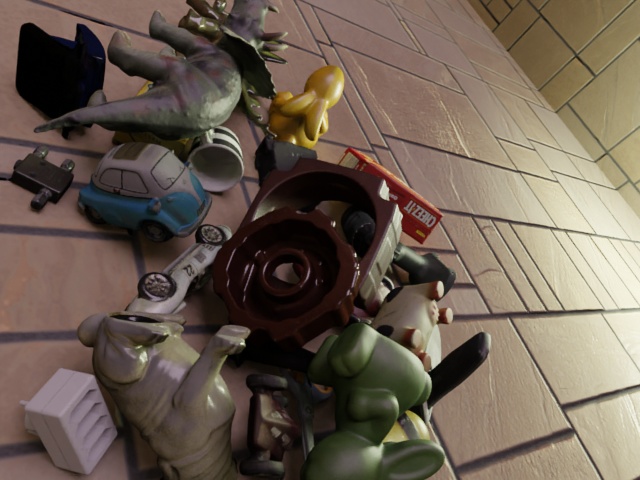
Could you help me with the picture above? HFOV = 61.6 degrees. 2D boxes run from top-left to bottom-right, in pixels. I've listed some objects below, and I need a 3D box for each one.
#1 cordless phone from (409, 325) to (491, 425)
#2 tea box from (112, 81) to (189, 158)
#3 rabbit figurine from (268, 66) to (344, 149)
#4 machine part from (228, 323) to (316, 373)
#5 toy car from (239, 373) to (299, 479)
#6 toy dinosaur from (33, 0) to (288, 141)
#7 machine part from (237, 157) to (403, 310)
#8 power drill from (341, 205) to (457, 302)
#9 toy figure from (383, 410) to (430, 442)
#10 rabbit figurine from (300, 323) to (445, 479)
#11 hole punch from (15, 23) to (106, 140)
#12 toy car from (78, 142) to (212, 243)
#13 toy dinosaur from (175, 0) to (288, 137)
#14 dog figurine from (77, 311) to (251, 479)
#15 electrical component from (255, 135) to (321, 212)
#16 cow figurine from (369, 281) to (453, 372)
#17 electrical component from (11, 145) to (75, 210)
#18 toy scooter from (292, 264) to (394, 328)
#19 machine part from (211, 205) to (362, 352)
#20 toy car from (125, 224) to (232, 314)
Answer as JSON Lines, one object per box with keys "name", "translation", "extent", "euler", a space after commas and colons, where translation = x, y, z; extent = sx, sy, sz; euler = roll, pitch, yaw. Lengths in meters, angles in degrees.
{"name": "cordless phone", "translation": [0.176, 0.163, 0.767], "extent": [0.089, 0.184, 0.146], "euler": [36, 37, -2]}
{"name": "tea box", "translation": [-0.239, -0.194, 0.834], "extent": [0.098, 0.068, 0.170], "euler": [28, 40, -18]}
{"name": "rabbit figurine", "translation": [-0.026, -0.249, 0.997], "extent": [0.122, 0.173, 0.162], "euler": [41, 32, -9]}
{"name": "machine part", "translation": [-0.060, 0.134, 0.669], "extent": [0.139, 0.039, 0.084], "euler": [14, 27, 7]}
{"name": "toy car", "translation": [-0.048, 0.190, 0.538], "extent": [0.053, 0.202, 0.089], "euler": [5, 65, -2]}
{"name": "toy dinosaur", "translation": [-0.177, -0.208, 0.734], "extent": [0.192, 0.131, 0.405], "euler": [22, 49, 3]}
{"name": "machine part", "translation": [-0.002, -0.002, 0.742], "extent": [0.202, 0.087, 0.201], "euler": [18, 69, 20]}
{"name": "power drill", "translation": [0.127, 0.029, 0.898], "extent": [0.207, 0.086, 0.232], "euler": [26, 13, -24]}
{"name": "toy figure", "translation": [0.062, 0.264, 0.650], "extent": [0.180, 0.082, 0.089], "euler": [-15, 62, -50]}
{"name": "rabbit figurine", "translation": [0.043, 0.200, 0.571], "extent": [0.159, 0.121, 0.170], "euler": [34, 61, -15]}
{"name": "hole punch", "translation": [-0.335, -0.223, 0.731], "extent": [0.116, 0.142, 0.092], "euler": [38, 32, 12]}
{"name": "toy car", "translation": [-0.220, -0.071, 0.670], "extent": [0.162, 0.102, 0.109], "euler": [13, 39, 8]}
{"name": "toy dinosaur", "translation": [-0.163, -0.343, 0.991], "extent": [0.198, 0.105, 0.472], "euler": [13, 43, -23]}
{"name": "dog figurine", "translation": [-0.154, 0.171, 0.510], "extent": [0.172, 0.190, 0.121], "euler": [11, -2, 8]}
{"name": "electrical component", "translation": [-0.043, -0.113, 0.943], "extent": [0.134, 0.058, 0.115], "euler": [13, 48, -33]}
{"name": "cow figurine", "translation": [0.088, 0.138, 0.727], "extent": [0.195, 0.127, 0.085], "euler": [-51, 122, -40]}
{"name": "electrical component", "translation": [-0.344, -0.078, 0.662], "extent": [0.063, 0.021, 0.094], "euler": [28, 40, -18]}
{"name": "toy scooter", "translation": [0.035, 0.093, 0.798], "extent": [0.184, 0.075, 0.135], "euler": [28, 43, -17]}
{"name": "machine part", "translation": [-0.039, 0.045, 0.642], "extent": [0.056, 0.179, 0.179], "euler": [70, 2, -57]}
{"name": "toy car", "translation": [-0.169, 0.048, 0.656], "extent": [0.056, 0.073, 0.202], "euler": [38, 37, -1]}
